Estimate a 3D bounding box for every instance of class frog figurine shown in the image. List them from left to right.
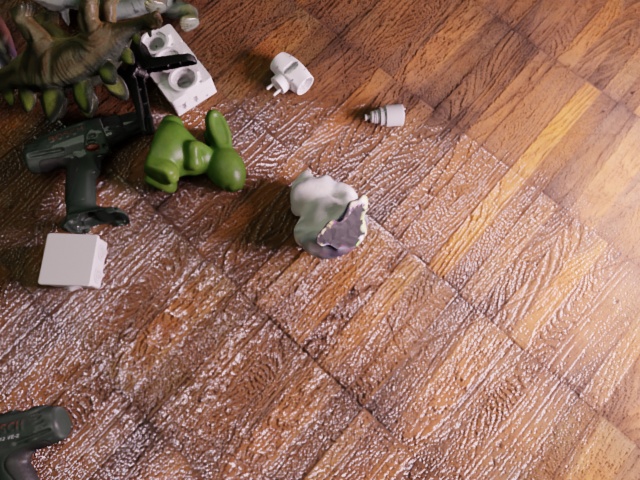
[{"bbox_3d":[0.003,-0.045,0.899,0.138,0.121,0.161,-53,44,-4],"label":"frog figurine"}]

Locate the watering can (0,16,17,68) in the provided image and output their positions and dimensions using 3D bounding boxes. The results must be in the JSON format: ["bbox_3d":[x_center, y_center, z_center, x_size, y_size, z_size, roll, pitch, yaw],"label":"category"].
[{"bbox_3d":[-0.714,-0.398,0.949,0.226,0.104,0.343,-27,106,-15],"label":"watering can"}]
